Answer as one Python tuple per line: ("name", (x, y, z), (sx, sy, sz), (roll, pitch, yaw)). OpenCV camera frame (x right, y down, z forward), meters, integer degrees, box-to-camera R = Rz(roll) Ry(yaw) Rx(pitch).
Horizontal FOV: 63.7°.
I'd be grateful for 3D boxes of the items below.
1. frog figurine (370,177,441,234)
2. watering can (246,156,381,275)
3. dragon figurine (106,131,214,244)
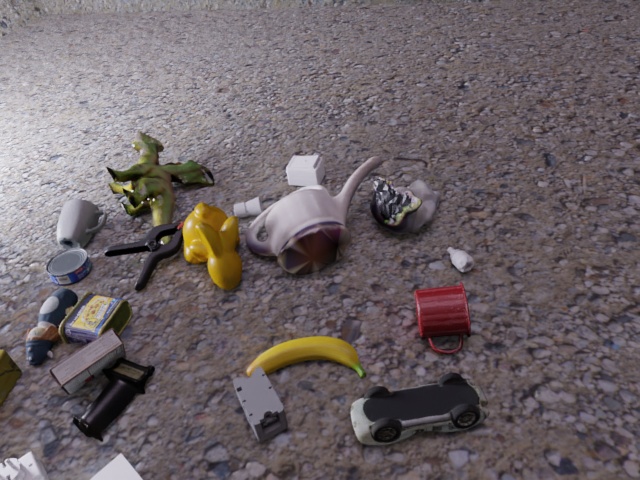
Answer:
("frog figurine", (0.191, -0.075, 1.130), (0.138, 0.122, 0.159), (10, 6, 33))
("watering can", (0.003, -0.055, 1.085), (0.347, 0.102, 0.229), (-28, 40, 1))
("dragon figurine", (-0.377, -0.139, 1.283), (0.246, 0.119, 0.415), (-28, 59, -32))
